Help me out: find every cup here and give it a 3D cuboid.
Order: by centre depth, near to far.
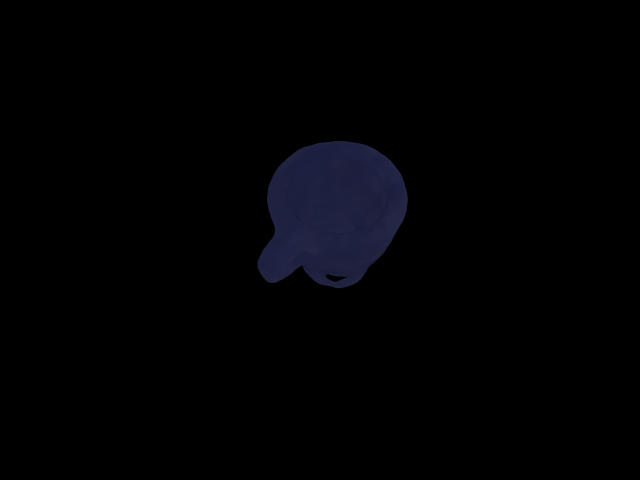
[{"bbox_3d":[0.004,0.001,0.400,0.091,0.095,0.118,33,62,21],"label":"cup"}]
